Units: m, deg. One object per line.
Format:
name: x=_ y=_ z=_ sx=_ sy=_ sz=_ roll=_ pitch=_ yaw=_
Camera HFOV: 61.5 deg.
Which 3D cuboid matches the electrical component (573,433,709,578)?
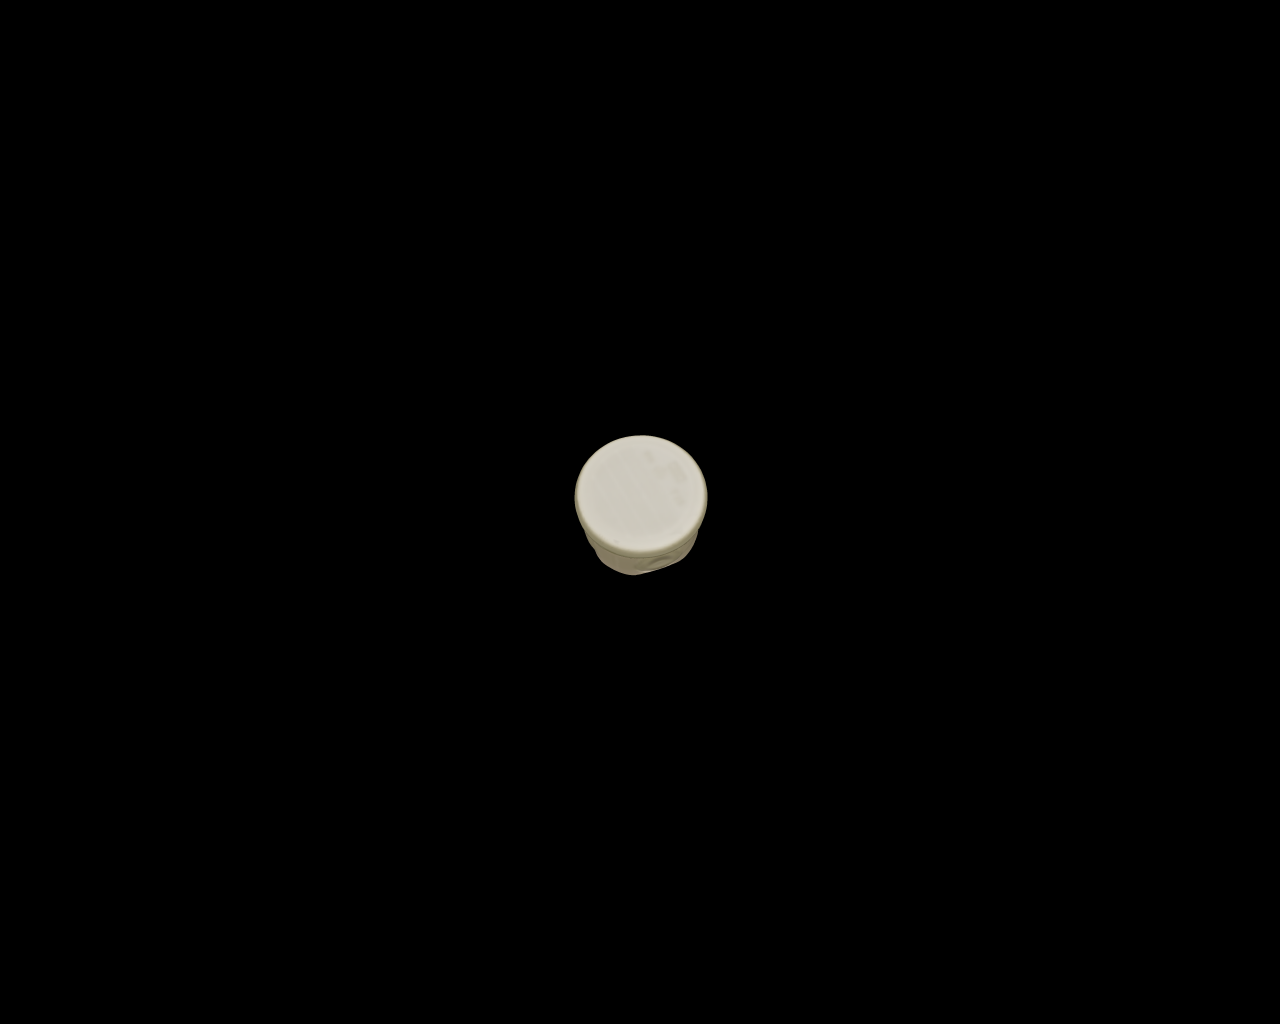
electrical component: x=0.001 y=-0.003 z=0.650 sx=0.080 sy=0.080 sz=0.051 roll=0 pitch=-23 yaw=0
